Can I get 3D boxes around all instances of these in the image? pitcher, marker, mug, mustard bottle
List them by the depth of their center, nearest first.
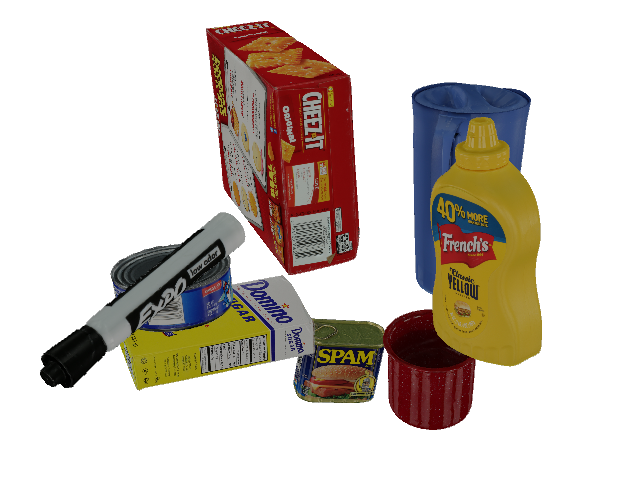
[{"bbox_3d":[-0.079,0.026,0.484,0.020,0.020,0.120,0,32,45],"label":"marker"},{"bbox_3d":[0.128,-0.003,0.835,0.058,0.192,0.096,-20,28,-32],"label":"mustard bottle"},{"bbox_3d":[0.114,0.121,1.028,0.093,0.081,0.117,27,43,36],"label":"mug"},{"bbox_3d":[0.164,-0.053,1.237,0.149,0.243,0.145,-9,24,-20],"label":"pitcher"}]

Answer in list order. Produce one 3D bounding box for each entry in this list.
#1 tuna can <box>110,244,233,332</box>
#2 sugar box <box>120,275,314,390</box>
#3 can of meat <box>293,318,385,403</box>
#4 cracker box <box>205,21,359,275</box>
[{"bbox_3d":[-0.106,0.033,0.769,0.086,0.034,0.086,-4,21,1],"label":"tuna can"},{"bbox_3d":[-0.102,0.086,1.028,0.176,0.048,0.093,-13,33,-16],"label":"sugar box"},{"bbox_3d":[0.022,0.144,1.265,0.102,0.084,0.057,4,24,-14],"label":"can of meat"},{"bbox_3d":[-0.035,-0.090,0.939,0.072,0.164,0.214,-11,26,-16],"label":"cracker box"}]
